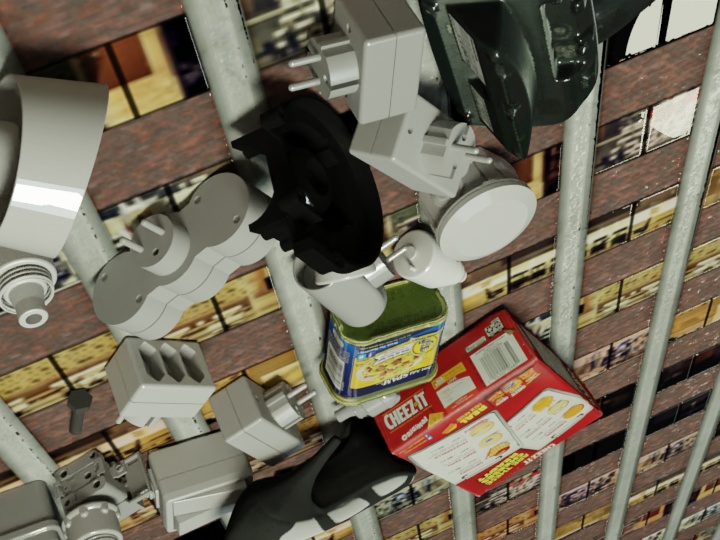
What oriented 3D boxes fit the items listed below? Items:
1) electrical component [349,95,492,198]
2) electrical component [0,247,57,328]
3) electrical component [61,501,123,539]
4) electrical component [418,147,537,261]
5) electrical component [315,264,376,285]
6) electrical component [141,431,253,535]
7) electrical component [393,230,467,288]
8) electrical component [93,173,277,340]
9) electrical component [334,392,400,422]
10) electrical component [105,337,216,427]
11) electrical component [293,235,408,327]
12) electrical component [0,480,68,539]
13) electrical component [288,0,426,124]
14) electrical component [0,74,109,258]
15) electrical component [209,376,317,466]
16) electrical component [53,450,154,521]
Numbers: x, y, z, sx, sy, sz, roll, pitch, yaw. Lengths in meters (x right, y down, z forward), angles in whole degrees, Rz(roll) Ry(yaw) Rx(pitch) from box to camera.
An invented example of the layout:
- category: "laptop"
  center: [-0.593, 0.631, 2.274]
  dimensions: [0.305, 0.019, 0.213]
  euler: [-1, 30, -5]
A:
- category: "electrical component"
  center: [0.050, -0.080, 0.706]
  dimensions: [0.083, 0.076, 0.047]
  euler: [23, 83, -53]
- category: "electrical component"
  center: [-0.208, 0.007, 0.663]
  dimensions: [0.048, 0.062, 0.048]
  euler: [-19, 145, -14]
- category: "electrical component"
  center: [-0.213, 0.222, 0.872]
  dimensions: [0.048, 0.062, 0.048]
  euler: [-16, 139, -14]
- category: "electrical component"
  center: [0.088, -0.049, 0.810]
  dimensions: [0.080, 0.051, 0.080]
  euler: [-19, 145, -14]
- category: "electrical component"
  center: [-0.017, -0.026, 0.753]
  dimensions: [0.044, 0.065, 0.044]
  euler: [-13, -176, 1]
- category: "electrical component"
  center: [-0.146, 0.190, 0.953]
  dimensions: [0.096, 0.061, 0.061]
  euler: [-15, 144, -19]
- category: "electrical component"
  center: [0.060, -0.005, 0.859]
  dimensions: [0.040, 0.040, 0.078]
  euler: [-42, 144, 20]
- category: "electrical component"
  center: [-0.125, -0.013, 0.705]
  dimensions: [0.138, 0.052, 0.074]
  euler: [-37, 145, 15]
- category: "electrical component"
  center: [0.005, 0.121, 0.993]
  dimensions: [0.061, 0.035, 0.035]
  euler: [-31, 146, 9]
- category: "electrical component"
  center: [-0.162, 0.095, 0.827]
  dimensions: [0.066, 0.047, 0.076]
  euler: [8, 133, -41]
- category: "electrical component"
  center: [0.000, 0.000, 0.819]
  dimensions: [0.079, 0.044, 0.077]
  euler: [-34, 146, 9]
- category: "electrical component"
  center: [-0.290, 0.239, 0.920]
  dimensions: [0.078, 0.057, 0.113]
  euler: [-18, 145, -15]
- category: "electrical component"
  center: [-0.007, -0.125, 0.645]
  dimensions: [0.077, 0.047, 0.065]
  euler: [-17, 145, -16]
- category: "electrical component"
  center: [-0.170, -0.057, 0.579]
  dimensions: [0.064, 0.099, 0.099]
  euler: [8, 133, -33]
- category: "electrical component"
  center: [-0.073, 0.121, 0.926]
  dimensions: [0.076, 0.047, 0.083]
  euler: [-33, 146, 8]
- category: "electrical component"
  center: [-0.222, 0.186, 0.912]
  dimensions: [0.081, 0.042, 0.063]
  euler: [-31, 143, 3]
